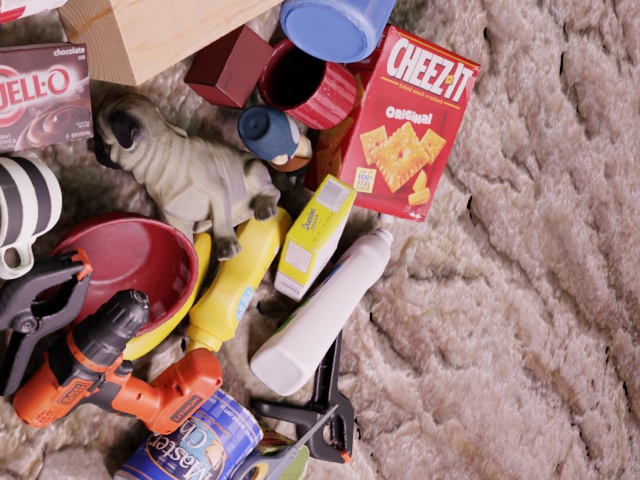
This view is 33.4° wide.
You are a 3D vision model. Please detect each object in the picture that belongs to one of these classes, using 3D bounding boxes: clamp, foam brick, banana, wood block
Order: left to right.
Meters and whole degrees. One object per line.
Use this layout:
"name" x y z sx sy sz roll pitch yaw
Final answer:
"clamp" -0.274 0.078 0.994 0.171 0.039 0.120 -33 143 1
"banana" -0.176 0.072 1.146 0.197 0.037 0.069 -43 132 -32
"wood block" -0.142 -0.238 1.038 0.205 0.091 0.090 -38 129 -35
"foam brick" -0.097 -0.187 1.138 0.053 0.051 0.078 37 74 -47
"clamp" 0.004 0.215 1.403 0.164 0.036 0.210 -50 134 -23

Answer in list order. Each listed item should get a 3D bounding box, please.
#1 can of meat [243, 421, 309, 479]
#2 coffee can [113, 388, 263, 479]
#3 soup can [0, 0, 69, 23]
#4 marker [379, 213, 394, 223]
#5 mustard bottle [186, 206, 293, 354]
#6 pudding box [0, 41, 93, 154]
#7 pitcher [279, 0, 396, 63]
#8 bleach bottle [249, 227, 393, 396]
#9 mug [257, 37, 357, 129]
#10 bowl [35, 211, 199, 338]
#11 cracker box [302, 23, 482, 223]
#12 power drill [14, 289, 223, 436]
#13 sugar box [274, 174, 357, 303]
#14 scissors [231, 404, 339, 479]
"can of meat" -0.075 0.261 1.291 0.101 0.084 0.057 8 97 -50
"coffee can" -0.145 0.241 1.188 0.140 0.103 0.102 -49 135 -27
"soup can" -0.271 -0.222 0.913 0.102 0.069 0.068 -30 124 -41
"marker" 0.100 -0.083 1.426 0.020 0.020 0.121 3 100 -50
"mustard bottle" -0.097 0.050 1.197 0.191 0.058 0.096 -62 179 -12
"pudding box" -0.265 -0.132 0.972 0.113 0.039 0.090 -19 116 -44
"pitcher" 0.038 -0.322 1.146 0.149 0.145 0.242 27 64 -17
"bleach bottle" 0.016 0.077 1.339 0.068 0.103 0.250 41 55 -2
"mug" -0.005 -0.186 1.213 0.081 0.093 0.117 26 95 -55
"bowl" -0.204 0.026 1.054 0.162 0.055 0.162 -14 134 -15
"cracker box" 0.089 -0.140 1.293 0.163 0.072 0.214 14 99 -40
"power drill" -0.188 0.129 1.078 0.185 0.057 0.187 -43 142 20
"sugar box" -0.009 0.001 1.239 0.093 0.048 0.176 -55 176 -22
"scissors" -0.044 0.243 1.233 0.201 0.016 0.096 -51 147 -26
